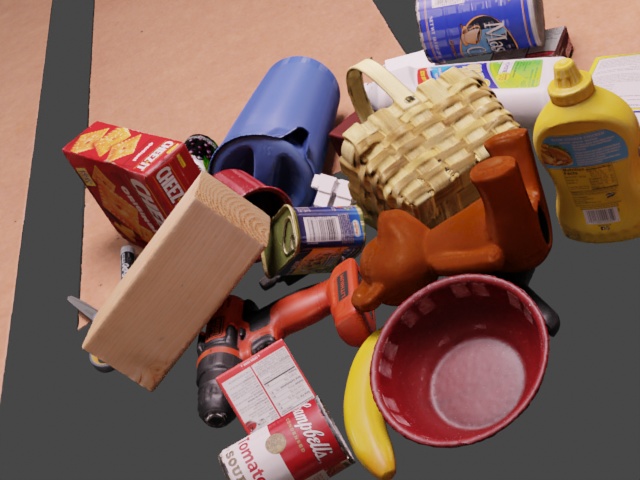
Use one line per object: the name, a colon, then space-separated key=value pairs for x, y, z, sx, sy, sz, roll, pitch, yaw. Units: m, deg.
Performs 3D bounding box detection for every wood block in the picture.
wood block: x=-0.148 y=0.043 z=1.115 sx=0.206 sy=0.090 sz=0.090 roll=-52 pitch=13 yaw=17

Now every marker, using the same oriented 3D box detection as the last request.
marker: x=-0.241 y=0.046 z=1.339 sx=0.020 sy=0.020 sz=0.121 roll=-24 pitch=32 yaw=5

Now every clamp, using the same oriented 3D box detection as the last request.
clamp: x=0.176 y=0.045 z=1.015 sx=0.120 sy=0.039 sz=0.171 roll=-8 pitch=42 yaw=27

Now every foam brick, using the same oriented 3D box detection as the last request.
foam brick: x=0.060 y=-0.130 z=1.334 sx=0.078 sy=0.053 sz=0.051 roll=-42 pitch=35 yaw=-24

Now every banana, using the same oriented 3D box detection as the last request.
banana: x=0.055 y=0.137 z=0.975 sx=0.070 sy=0.037 sz=0.197 roll=-11 pitch=36 yaw=28

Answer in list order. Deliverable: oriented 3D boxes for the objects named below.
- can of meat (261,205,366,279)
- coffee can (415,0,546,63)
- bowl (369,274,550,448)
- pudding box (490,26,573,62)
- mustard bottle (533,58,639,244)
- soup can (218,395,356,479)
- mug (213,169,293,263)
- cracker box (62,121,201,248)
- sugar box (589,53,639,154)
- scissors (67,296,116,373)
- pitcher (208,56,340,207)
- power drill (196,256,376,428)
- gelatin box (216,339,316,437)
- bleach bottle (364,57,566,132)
can of meat: x=-0.007 y=0.001 z=1.136 sx=0.083 sy=0.057 sz=0.102 roll=-2 pitch=-20 yaw=-23
coffee can: x=0.197 y=-0.278 z=1.305 sx=0.140 sy=0.103 sz=0.102 roll=-6 pitch=37 yaw=19
bowl: x=0.126 y=0.112 z=0.919 sx=0.162 sy=0.055 sz=0.162 roll=-17 pitch=52 yaw=22
pudding box: x=0.257 y=-0.217 z=1.326 sx=0.090 sy=0.039 sz=0.113 roll=-5 pitch=37 yaw=32
mustard bottle: x=0.252 y=-0.085 z=0.998 sx=0.096 sy=0.191 sz=0.058 roll=-5 pitch=39 yaw=32
soup can: x=-0.029 y=0.190 z=0.935 sx=0.102 sy=0.068 sz=0.068 roll=-29 pitch=32 yaw=-2
mug: x=-0.096 y=-0.021 z=1.217 sx=0.117 sy=0.093 sz=0.082 roll=-55 pitch=41 yaw=1
cracker box: x=-0.209 y=-0.053 z=1.319 sx=0.072 sy=0.164 sz=0.214 roll=-44 pitch=35 yaw=-21
sugar box: x=0.321 y=-0.136 z=1.158 sx=0.094 sy=0.048 sz=0.176 roll=1 pitch=46 yaw=37
scissors: x=-0.269 y=0.110 z=1.272 sx=0.202 sy=0.016 sz=0.096 roll=6 pitch=45 yaw=41
pitcher: x=-0.053 y=-0.129 z=1.362 sx=0.149 sy=0.145 sz=0.242 roll=-2 pitch=35 yaw=15
power drill: x=-0.038 y=0.099 z=1.078 sx=0.188 sy=0.057 sz=0.184 roll=-19 pitch=33 yaw=12
gelatin box: x=-0.044 y=0.149 z=0.994 sx=0.073 sy=0.089 sz=0.030 roll=-31 pitch=-13 yaw=-5
bleach bottle: x=0.161 y=-0.168 z=1.254 sx=0.251 sy=0.068 sz=0.102 roll=1 pitch=38 yaw=19
